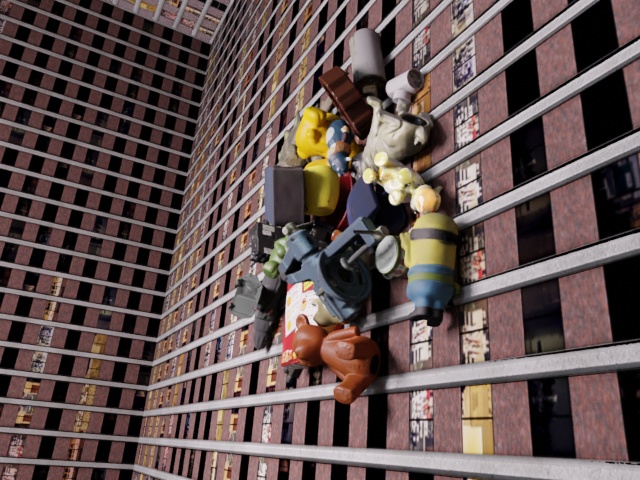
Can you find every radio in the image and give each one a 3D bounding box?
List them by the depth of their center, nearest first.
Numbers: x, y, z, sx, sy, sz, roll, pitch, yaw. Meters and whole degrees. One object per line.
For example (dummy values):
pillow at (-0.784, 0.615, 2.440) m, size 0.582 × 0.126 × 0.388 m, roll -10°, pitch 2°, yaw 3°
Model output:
radio at (-0.084, -0.103, 1.228) m, size 0.230 × 0.073 × 0.131 m, roll -150°, pitch 60°, yaw -77°

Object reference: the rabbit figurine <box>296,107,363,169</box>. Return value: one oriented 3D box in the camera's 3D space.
rabbit figurine at (0.021, -0.218, 1.284) m, size 0.173 × 0.121 × 0.162 m, roll 34°, pitch 98°, yaw 28°

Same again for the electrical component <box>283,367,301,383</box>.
electrical component at (-0.062, 0.296, 1.300) m, size 0.094 × 0.021 × 0.063 m, roll -66°, pitch 26°, yaw 20°

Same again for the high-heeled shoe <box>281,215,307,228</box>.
high-heeled shoe at (-0.029, -0.106, 1.420) m, size 0.249 × 0.086 × 0.145 m, roll -25°, pitch 83°, yaw 41°

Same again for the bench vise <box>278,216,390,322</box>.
bench vise at (0.032, 0.027, 0.992) m, size 0.240 × 0.129 × 0.224 m, roll -44°, pitch 66°, yaw 41°

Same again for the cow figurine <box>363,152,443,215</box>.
cow figurine at (0.165, -0.092, 0.980) m, size 0.168 × 0.098 × 0.068 m, roll 44°, pitch 112°, yaw 37°

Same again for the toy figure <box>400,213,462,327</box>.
toy figure at (0.184, 0.044, 0.867) m, size 0.089 × 0.082 × 0.180 m, roll -22°, pitch 52°, yaw 46°

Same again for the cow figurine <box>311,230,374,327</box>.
cow figurine at (0.046, 0.090, 1.104) m, size 0.127 × 0.085 × 0.195 m, roll 27°, pitch 86°, yaw 26°

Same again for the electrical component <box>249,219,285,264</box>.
electrical component at (-0.138, 0.006, 1.510) m, size 0.058 × 0.115 × 0.134 m, roll -41°, pitch 41°, yaw 43°

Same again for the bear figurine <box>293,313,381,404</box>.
bear figurine at (0.010, 0.212, 1.011) m, size 0.196 × 0.132 × 0.120 m, roll 10°, pitch 101°, yaw 31°

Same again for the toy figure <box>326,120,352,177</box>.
toy figure at (0.041, -0.199, 1.170) m, size 0.064 × 0.058 × 0.154 m, roll 84°, pitch -173°, yaw -47°

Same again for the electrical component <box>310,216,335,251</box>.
electrical component at (-0.002, -0.004, 1.179) m, size 0.119 × 0.048 × 0.074 m, roll -68°, pitch 0°, yaw -58°

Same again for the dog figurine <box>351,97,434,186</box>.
dog figurine at (0.141, -0.169, 1.075) m, size 0.172 × 0.121 × 0.190 m, roll -108°, pitch 26°, yaw -55°

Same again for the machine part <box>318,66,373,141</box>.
machine part at (0.065, -0.310, 1.210) m, size 0.056 × 0.179 × 0.179 m, roll -36°, pitch 34°, yaw 5°

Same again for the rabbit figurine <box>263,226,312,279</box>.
rabbit figurine at (-0.050, 0.018, 1.326) m, size 0.159 × 0.121 × 0.170 m, roll -64°, pitch 1°, yaw -32°

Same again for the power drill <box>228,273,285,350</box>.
power drill at (-0.159, 0.176, 1.408) m, size 0.086 × 0.207 × 0.232 m, roll 13°, pitch 82°, yaw 24°

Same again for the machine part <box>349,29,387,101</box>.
machine part at (0.114, -0.417, 1.270) m, size 0.079 × 0.079 × 0.243 m, roll -47°, pitch 37°, yaw 45°

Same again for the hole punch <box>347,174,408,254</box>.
hole punch at (0.096, -0.058, 1.058) m, size 0.116 × 0.092 × 0.142 m, roll -39°, pitch 44°, yaw 28°

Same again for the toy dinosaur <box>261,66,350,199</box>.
toy dinosaur at (-0.048, -0.269, 1.496) m, size 0.471 × 0.105 × 0.199 m, roll -44°, pitch 36°, yaw 41°
